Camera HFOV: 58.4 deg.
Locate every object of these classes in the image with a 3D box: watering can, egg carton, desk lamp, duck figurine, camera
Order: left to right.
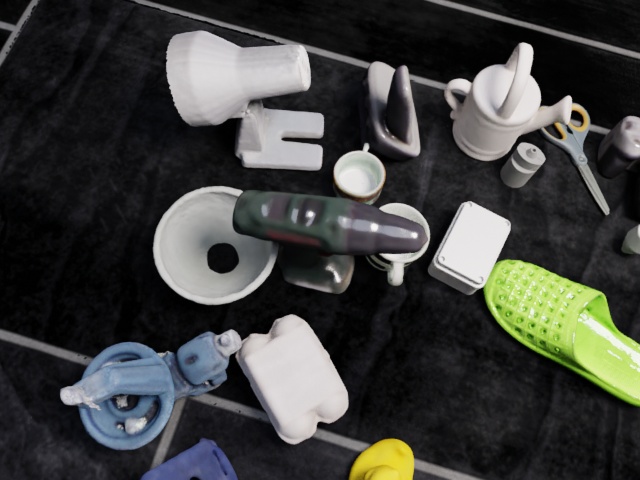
[{"bbox_3d":[-0.092,-0.194,0.795,0.203,0.213,0.118,2,70,-2],"label":"desk lamp"},{"bbox_3d":[-0.034,0.177,0.741,0.107,0.069,0.150,-30,75,-13],"label":"egg carton"},{"bbox_3d":[0.078,0.293,0.697,0.077,0.086,0.105,35,72,9],"label":"duck figurine"},{"bbox_3d":[0.273,-0.204,0.829,0.173,0.194,0.101,-4,70,-4],"label":"watering can"},{"bbox_3d":[0.503,-0.104,0.856,0.143,0.101,0.137,18,70,3],"label":"camera"}]

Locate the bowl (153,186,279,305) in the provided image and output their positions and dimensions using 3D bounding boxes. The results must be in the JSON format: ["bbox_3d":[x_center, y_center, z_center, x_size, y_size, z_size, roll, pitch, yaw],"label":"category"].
[{"bbox_3d":[-0.139,0.015,0.790,0.167,0.075,0.167,1,70,-3],"label":"bowl"}]

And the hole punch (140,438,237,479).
[{"bbox_3d":[-0.147,0.301,0.678,0.101,0.091,0.108,-30,75,-13],"label":"hole punch"}]

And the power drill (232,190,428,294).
[{"bbox_3d":[0.007,0.003,0.732,0.229,0.208,0.075,12,70,1],"label":"power drill"}]

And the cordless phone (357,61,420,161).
[{"bbox_3d":[0.110,-0.211,0.827,0.094,0.185,0.147,-6,71,-5],"label":"cordless phone"}]

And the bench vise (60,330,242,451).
[{"bbox_3d":[-0.200,0.150,0.661,0.121,0.220,0.208,42,73,12],"label":"bench vise"}]
